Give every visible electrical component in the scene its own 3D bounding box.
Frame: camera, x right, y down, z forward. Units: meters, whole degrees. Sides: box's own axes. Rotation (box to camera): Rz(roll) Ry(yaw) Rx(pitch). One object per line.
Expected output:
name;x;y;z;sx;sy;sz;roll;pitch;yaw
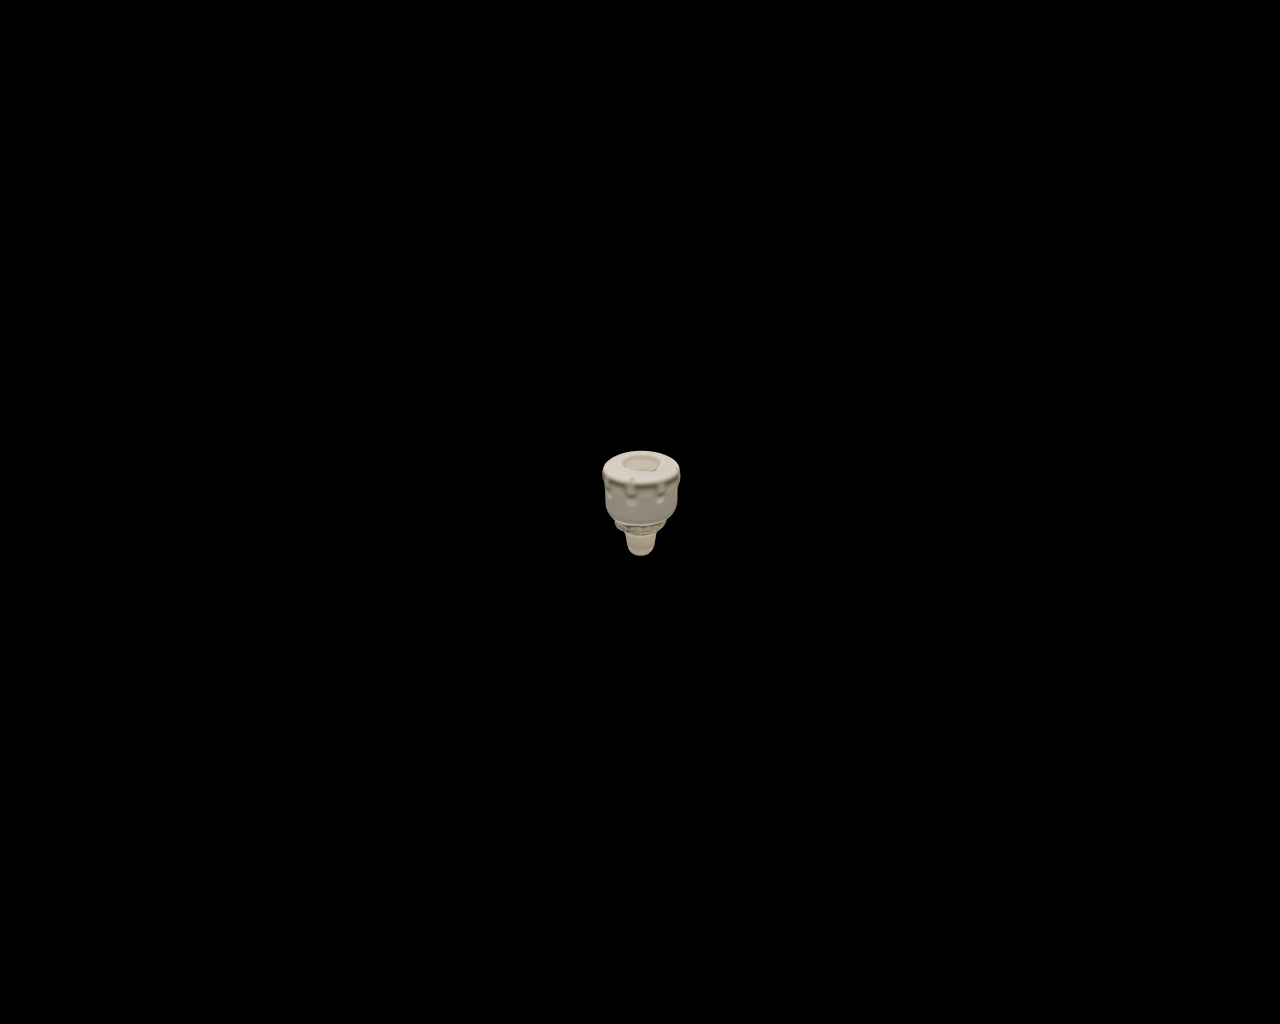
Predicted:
electrical component;0.001;-0.003;0.650;0.048;0.062;0.048;0;25;0
